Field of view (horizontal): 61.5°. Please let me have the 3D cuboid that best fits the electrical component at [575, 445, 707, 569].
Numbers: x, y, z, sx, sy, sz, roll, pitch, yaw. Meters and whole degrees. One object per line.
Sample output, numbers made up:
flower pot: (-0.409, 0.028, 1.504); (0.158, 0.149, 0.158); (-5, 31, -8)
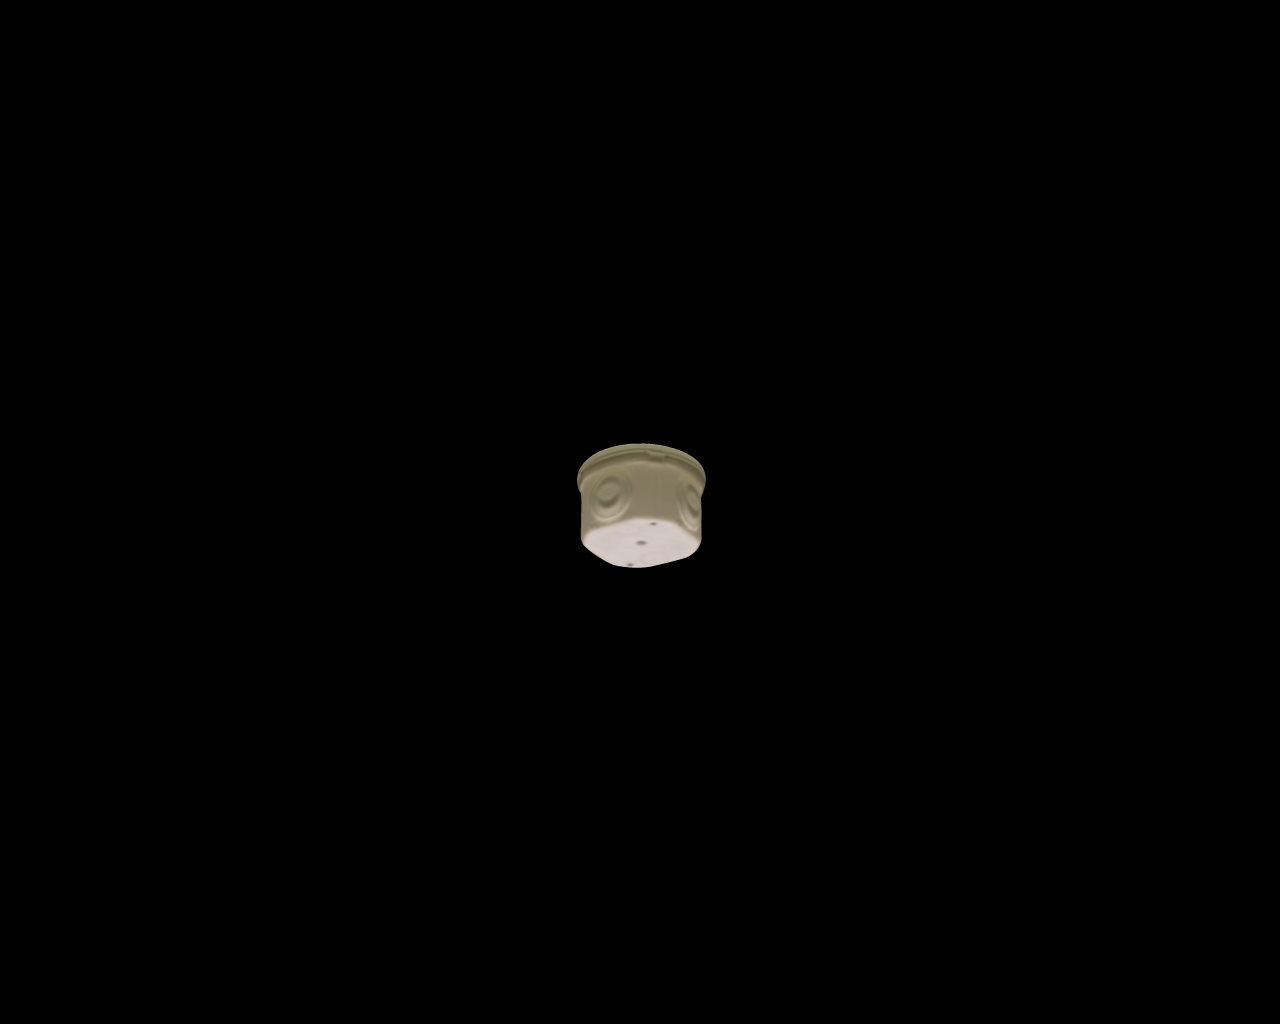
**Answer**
electrical component: (0.001, -0.003, 0.650); (0.080, 0.051, 0.080); (0, -27, 0)
